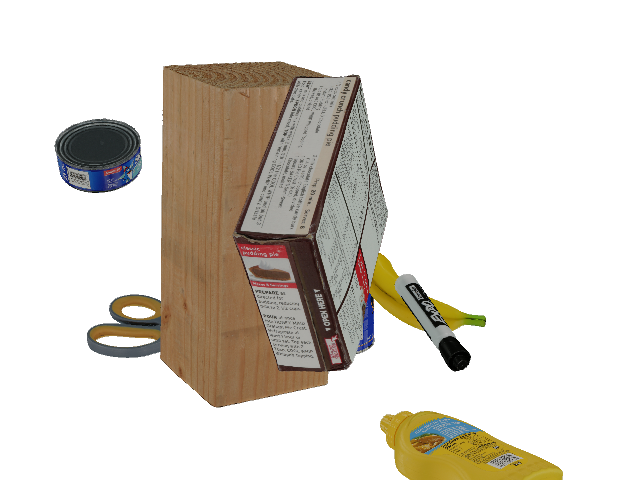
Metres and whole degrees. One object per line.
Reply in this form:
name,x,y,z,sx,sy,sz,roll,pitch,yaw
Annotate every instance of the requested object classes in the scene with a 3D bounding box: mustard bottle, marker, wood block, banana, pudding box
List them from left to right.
wood block,-0.048,-0.008,0.704,0.090,0.206,0.090,-7,21,-31
pudding box,0.000,-0.009,0.496,0.039,0.090,0.113,-1,44,16
banana,0.092,0.059,1.168,0.069,0.037,0.198,4,19,-36
marker,0.087,0.064,0.836,0.020,0.020,0.121,0,28,-19
mustard bottle,0.128,0.209,1.021,0.096,0.058,0.192,-14,24,-38

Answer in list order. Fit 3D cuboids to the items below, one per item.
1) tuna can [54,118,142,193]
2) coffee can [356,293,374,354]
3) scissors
tuna can,-0.225,-0.086,1.088,0.086,0.034,0.086,1,41,-1
coffee can,0.027,0.080,1.523,0.103,0.140,0.103,-1,21,0
scissors,-0.118,0.081,1.010,0.201,0.016,0.096,-1,33,-9
